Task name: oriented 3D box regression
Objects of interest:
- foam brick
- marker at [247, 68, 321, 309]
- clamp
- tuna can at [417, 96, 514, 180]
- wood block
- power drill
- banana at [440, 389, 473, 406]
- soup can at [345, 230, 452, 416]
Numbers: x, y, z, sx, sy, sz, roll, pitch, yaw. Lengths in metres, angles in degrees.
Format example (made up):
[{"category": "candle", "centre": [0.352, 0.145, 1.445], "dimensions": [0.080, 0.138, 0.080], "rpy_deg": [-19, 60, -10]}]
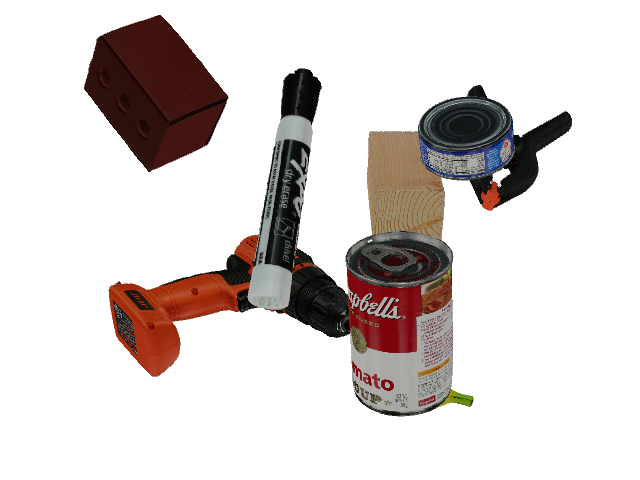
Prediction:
[{"category": "foam brick", "centre": [-0.107, -0.095, 0.686], "dimensions": [0.051, 0.078, 0.053], "rpy_deg": [-29, -17, -35]}, {"category": "marker", "centre": [-0.016, -0.027, 0.502], "dimensions": [0.020, 0.121, 0.020], "rpy_deg": [7, -22, 3]}, {"category": "clamp", "centre": [0.195, -0.106, 1.169], "dimensions": [0.120, 0.039, 0.171], "rpy_deg": [21, 49, 18]}, {"category": "tuna can", "centre": [0.131, -0.093, 0.958], "dimensions": [0.086, 0.034, 0.086], "rpy_deg": [-7, 40, 6]}, {"category": "wood block", "centre": [0.114, -0.072, 1.470], "dimensions": [0.091, 0.090, 0.206], "rpy_deg": [1, 28, -1]}, {"category": "power drill", "centre": [-0.080, 0.060, 0.953], "dimensions": [0.187, 0.057, 0.185], "rpy_deg": [-16, 25, -27]}, {"category": "banana", "centre": [0.107, 0.143, 1.237], "dimensions": [0.069, 0.037, 0.198], "rpy_deg": [9, 22, -21]}, {"category": "soup can", "centre": [0.052, 0.054, 0.694], "dimensions": [0.068, 0.102, 0.068], "rpy_deg": [-3, 28, 1]}]
